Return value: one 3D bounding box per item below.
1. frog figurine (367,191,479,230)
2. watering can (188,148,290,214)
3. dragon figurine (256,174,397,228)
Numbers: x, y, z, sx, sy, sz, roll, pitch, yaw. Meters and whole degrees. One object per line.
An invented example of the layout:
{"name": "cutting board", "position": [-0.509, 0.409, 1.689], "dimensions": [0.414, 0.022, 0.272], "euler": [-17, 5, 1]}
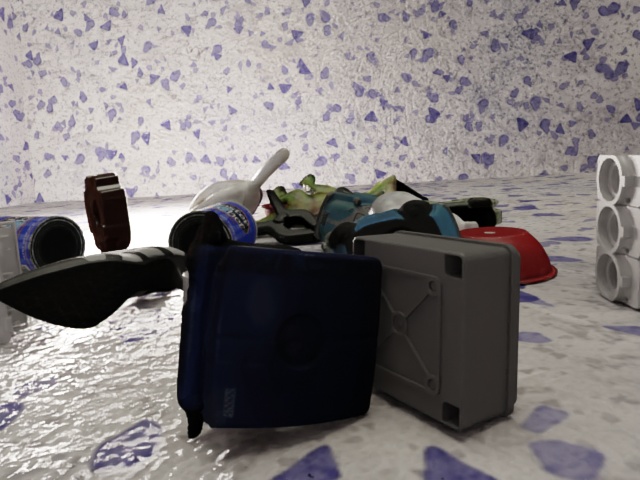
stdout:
{"name": "frog figurine", "position": [0.157, -0.026, 0.792], "dimensions": [0.158, 0.124, 0.136], "euler": [-13, -15, 24]}
{"name": "watering can", "position": [-0.191, -0.102, 1.201], "dimensions": [0.346, 0.104, 0.225], "euler": [-32, 0, 11]}
{"name": "dragon figurine", "position": [0.003, -0.057, 1.130], "dimensions": [0.415, 0.120, 0.244], "euler": [-28, 26, -28]}
